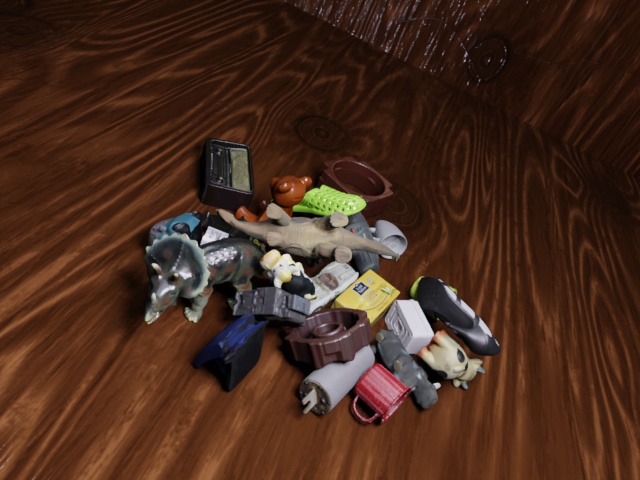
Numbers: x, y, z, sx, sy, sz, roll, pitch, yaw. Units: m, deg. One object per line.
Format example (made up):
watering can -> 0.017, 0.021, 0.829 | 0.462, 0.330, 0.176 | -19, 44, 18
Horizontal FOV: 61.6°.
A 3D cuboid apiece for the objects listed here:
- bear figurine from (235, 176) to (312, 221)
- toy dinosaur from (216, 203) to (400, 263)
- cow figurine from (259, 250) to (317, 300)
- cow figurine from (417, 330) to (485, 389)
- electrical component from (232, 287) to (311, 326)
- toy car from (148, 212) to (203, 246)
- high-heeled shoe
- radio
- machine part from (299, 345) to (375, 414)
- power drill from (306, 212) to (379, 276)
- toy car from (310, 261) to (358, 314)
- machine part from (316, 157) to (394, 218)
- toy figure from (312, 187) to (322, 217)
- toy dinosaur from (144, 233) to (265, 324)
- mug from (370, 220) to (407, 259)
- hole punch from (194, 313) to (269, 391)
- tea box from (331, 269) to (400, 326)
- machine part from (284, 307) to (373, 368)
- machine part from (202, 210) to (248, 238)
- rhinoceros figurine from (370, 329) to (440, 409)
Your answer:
bear figurine -> -0.113, -0.097, 1.325 | 0.132, 0.195, 0.120 | 42, 42, 22
toy dinosaur -> -0.002, -0.004, 1.190 | 0.471, 0.199, 0.105 | 14, 83, -19
cow figurine -> -0.064, 0.082, 1.113 | 0.098, 0.068, 0.167 | 48, 3, 27
cow figurine -> 0.290, 0.263, 1.172 | 0.127, 0.085, 0.194 | 48, 8, 20
electrical component -> -0.088, 0.136, 1.078 | 0.114, 0.134, 0.058 | 32, 58, -54
toy car -> -0.319, -0.005, 1.170 | 0.103, 0.109, 0.162 | 6, 29, 2
high-heeled shoe -> 0.321, 0.170, 1.245 | 0.145, 0.086, 0.249 | 26, 21, -20
radio -> -0.252, -0.179, 1.444 | 0.131, 0.073, 0.230 | 10, 39, -20
machine part -> 0.037, 0.267, 1.067 | 0.079, 0.079, 0.243 | 38, 37, 16
power drill -> 0.046, -0.005, 1.395 | 0.207, 0.086, 0.232 | 0, 55, -37
toy car -> 0.007, 0.111, 1.245 | 0.074, 0.056, 0.202 | 42, 47, 20
machine part -> 0.102, -0.156, 1.620 | 0.201, 0.087, 0.201 | -19, 56, -46
toy figure -> 0.003, -0.084, 1.498 | 0.064, 0.057, 0.155 | -17, 46, 3
toy dinosaur -> -0.197, 0.055, 1.091 | 0.405, 0.192, 0.131 | -17, 56, -42
mug -> 0.175, -0.010, 1.497 | 0.109, 0.080, 0.107 | 7, 28, -17
hole punch -> -0.167, 0.197, 1.006 | 0.092, 0.115, 0.142 | 29, 35, 18
tea box -> 0.103, 0.150, 1.257 | 0.098, 0.068, 0.169 | 37, 38, 13
machine part -> 0.018, 0.194, 1.091 | 0.179, 0.056, 0.179 | -12, 14, 3
machine part -> -0.224, -0.030, 1.270 | 0.139, 0.039, 0.084 | 16, 50, 22
rhinoceros figurine -> 0.176, 0.276, 1.149 | 0.112, 0.073, 0.190 | 9, 33, -43
